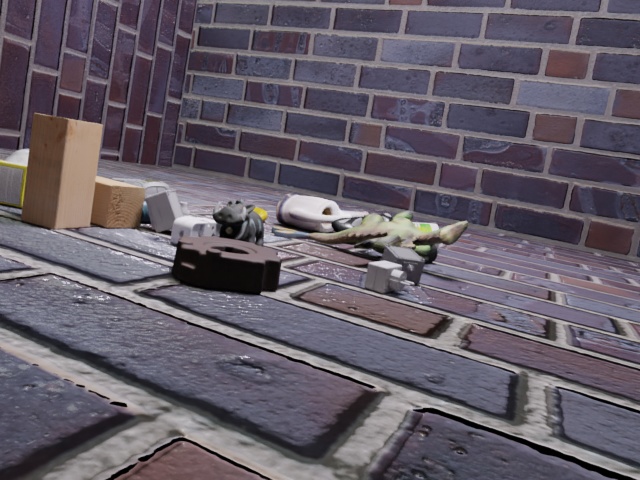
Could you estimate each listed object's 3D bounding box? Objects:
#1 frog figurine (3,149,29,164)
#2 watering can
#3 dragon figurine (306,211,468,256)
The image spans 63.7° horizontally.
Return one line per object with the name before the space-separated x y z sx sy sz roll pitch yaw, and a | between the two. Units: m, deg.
frog figurine | -0.660 -0.139 1.196 0.160 0.120 0.140 24 46 29
watering can | 0.005 -0.082 1.633 0.225 0.103 0.349 13 9 27
dragon figurine | 0.141 -0.009 1.225 0.410 0.122 0.243 -5 0 13
